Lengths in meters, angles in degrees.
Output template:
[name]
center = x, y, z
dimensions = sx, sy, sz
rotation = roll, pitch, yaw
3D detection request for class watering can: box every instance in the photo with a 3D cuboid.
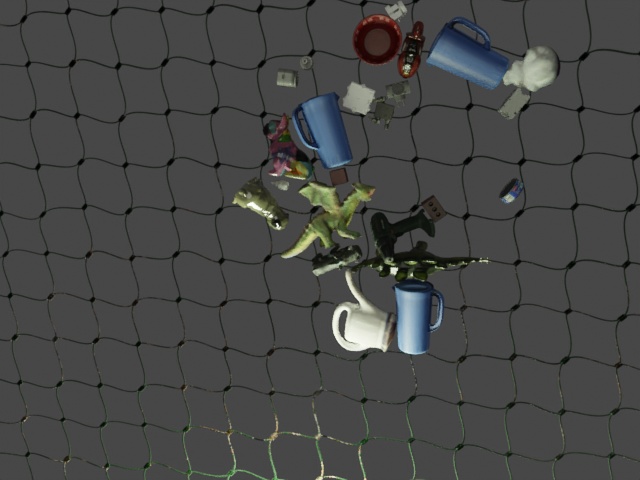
[watering can]
center = 0.160, 0.266, 1.806
dimensions = 0.225, 0.106, 0.340
rotation = 13, 122, 10

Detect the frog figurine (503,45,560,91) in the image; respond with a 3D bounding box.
[frog figurine]
center = 0.666, -0.541, 1.629
dimensions = 0.159, 0.125, 0.134
rotation = -7, 119, -3

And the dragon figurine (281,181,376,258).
[dragon figurine]
center = 0.005, -0.089, 1.774
dimensions = 0.408, 0.124, 0.241
rotation = -17, 100, 18
